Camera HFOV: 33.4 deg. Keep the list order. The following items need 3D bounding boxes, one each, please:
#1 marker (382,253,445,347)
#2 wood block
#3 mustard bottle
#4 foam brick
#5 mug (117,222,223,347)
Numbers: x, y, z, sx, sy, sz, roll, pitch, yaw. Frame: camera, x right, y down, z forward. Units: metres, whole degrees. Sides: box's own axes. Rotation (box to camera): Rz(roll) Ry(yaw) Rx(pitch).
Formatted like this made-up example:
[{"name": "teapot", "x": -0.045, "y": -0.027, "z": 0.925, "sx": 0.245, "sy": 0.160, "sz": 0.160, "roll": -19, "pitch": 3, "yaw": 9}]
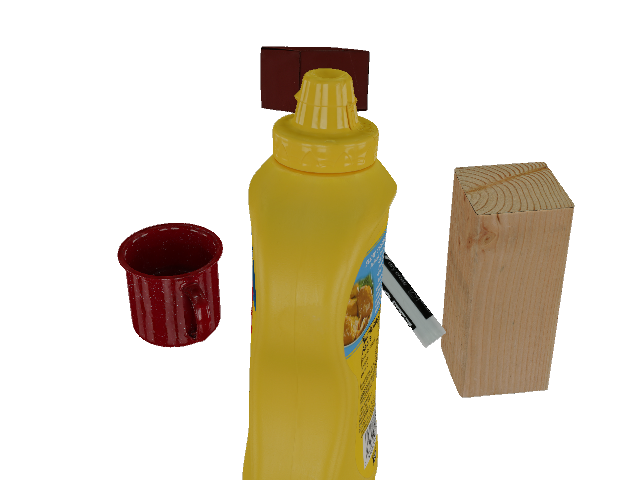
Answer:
[{"name": "marker", "x": 0.046, "y": 0.022, "z": 0.758, "sx": 0.020, "sy": 0.121, "sz": 0.020, "roll": -35, "pitch": -8, "yaw": -6}, {"name": "wood block", "x": 0.172, "y": 0.039, "z": 1.013, "sx": 0.090, "sy": 0.206, "sz": 0.090, "roll": -4, "pitch": 32, "yaw": -6}, {"name": "mustard bottle", "x": -0.001, "y": 0.024, "z": 0.440, "sx": 0.058, "sy": 0.192, "sz": 0.096, "roll": 8, "pitch": 25, "yaw": 11}, {"name": "foam brick", "x": -0.004, "y": -0.134, "z": 0.885, "sx": 0.078, "sy": 0.051, "sz": 0.053, "roll": -7, "pitch": 16, "yaw": -39}, {"name": "mug", "x": -0.126, "y": 0.047, "z": 0.955, "sx": 0.093, "sy": 0.081, "sz": 0.117, "roll": -18, "pitch": 36, "yaw": -26}]
